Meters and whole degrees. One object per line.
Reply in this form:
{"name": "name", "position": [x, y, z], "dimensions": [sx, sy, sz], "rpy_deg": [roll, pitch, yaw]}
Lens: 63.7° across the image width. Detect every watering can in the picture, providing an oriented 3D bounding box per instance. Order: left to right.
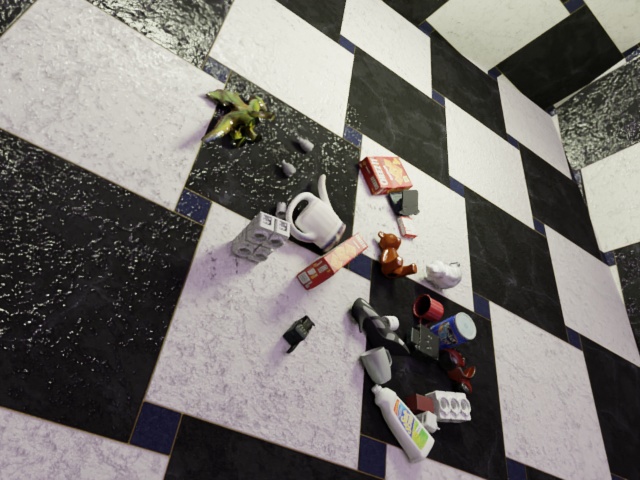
{"name": "watering can", "position": [0.006, -0.094, 1.875], "dimensions": [0.223, 0.102, 0.355], "rpy_deg": [44, 43, -7]}

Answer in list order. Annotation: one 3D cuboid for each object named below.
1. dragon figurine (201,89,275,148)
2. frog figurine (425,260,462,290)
{"name": "dragon figurine", "position": [-0.328, -0.466, 1.895], "dimensions": [0.245, 0.119, 0.415], "rpy_deg": [45, 39, 20]}
{"name": "frog figurine", "position": [0.494, 0.141, 2.076], "dimensions": [0.159, 0.137, 0.123], "rpy_deg": [5, 86, -58]}
